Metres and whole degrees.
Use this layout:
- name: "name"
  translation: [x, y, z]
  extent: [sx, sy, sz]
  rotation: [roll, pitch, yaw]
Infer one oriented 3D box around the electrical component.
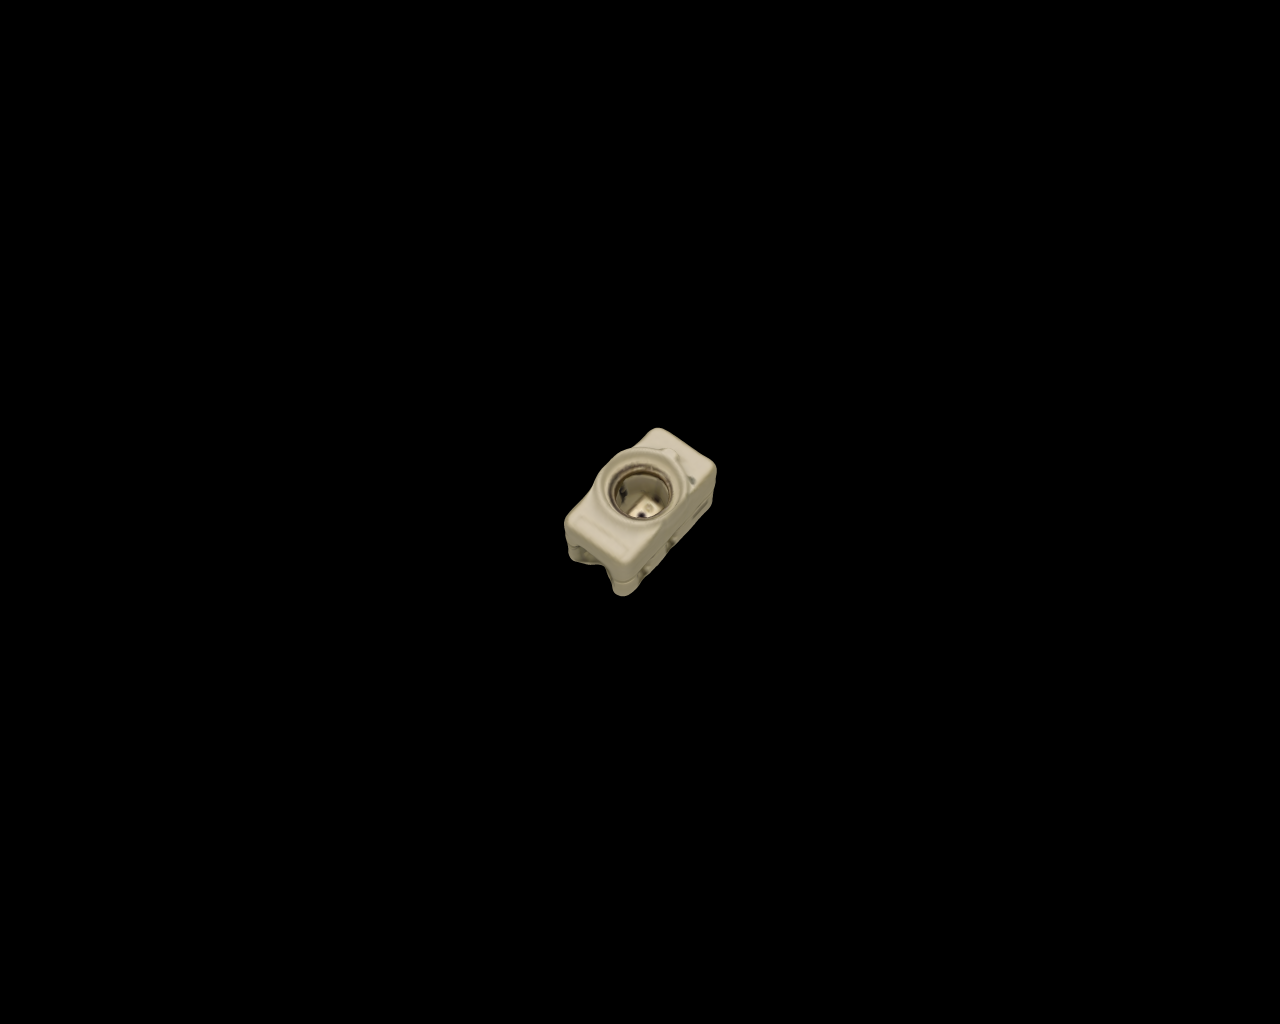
- name: "electrical component"
  translation: [0.001, -0.003, 0.650]
  extent: [0.050, 0.090, 0.055]
  rotation: [36, -24, 18]
